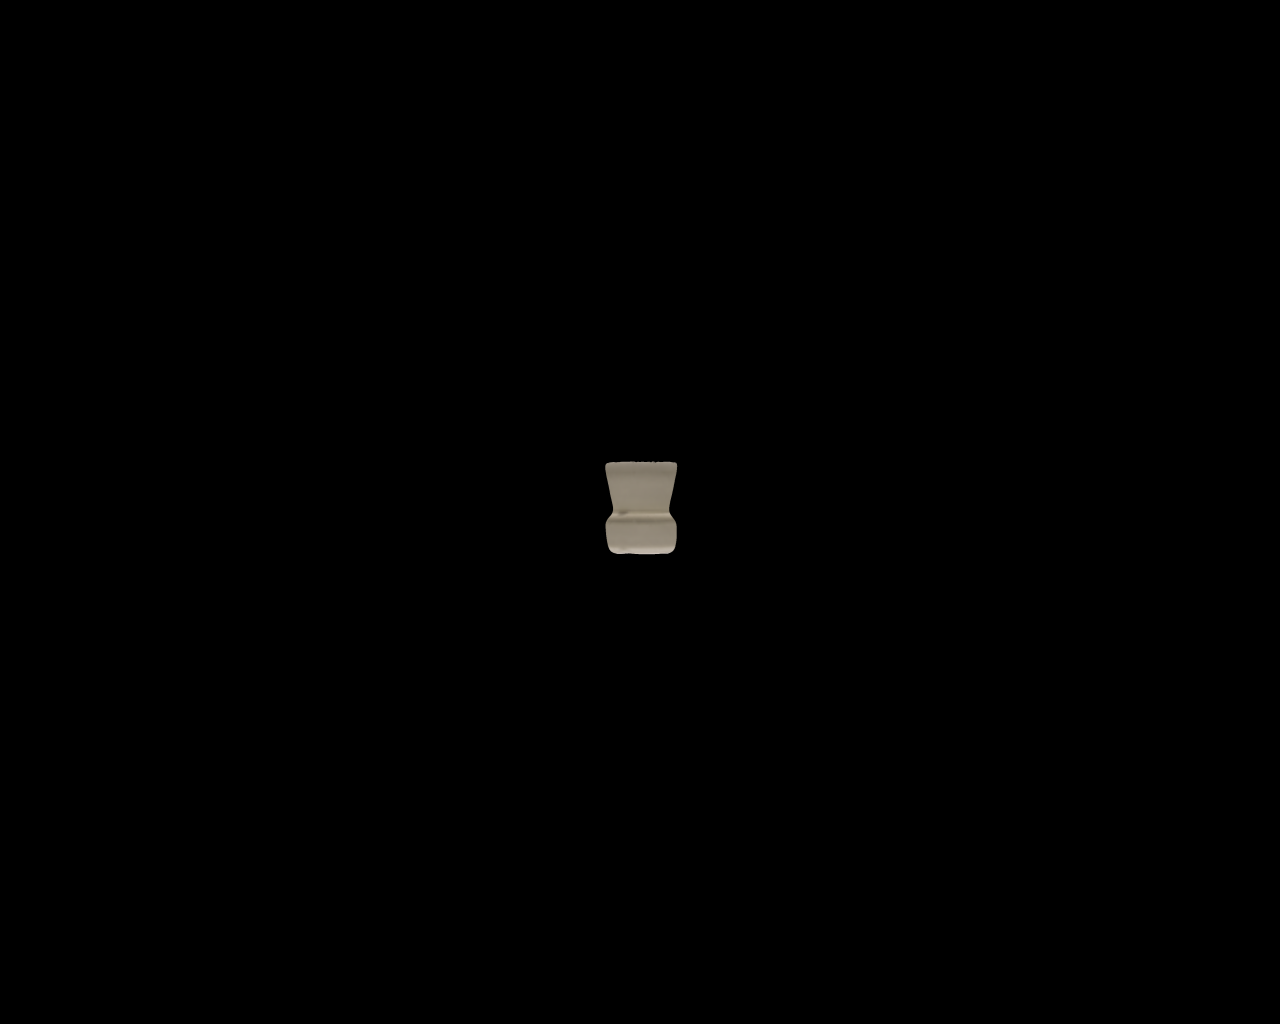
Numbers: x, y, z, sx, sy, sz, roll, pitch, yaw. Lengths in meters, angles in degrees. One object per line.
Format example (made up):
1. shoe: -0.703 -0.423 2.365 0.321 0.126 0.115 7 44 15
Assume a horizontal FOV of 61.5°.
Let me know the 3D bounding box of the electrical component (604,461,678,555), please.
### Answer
1. electrical component: 0.001 -0.003 0.650 0.045 0.055 0.045 0 0 0
